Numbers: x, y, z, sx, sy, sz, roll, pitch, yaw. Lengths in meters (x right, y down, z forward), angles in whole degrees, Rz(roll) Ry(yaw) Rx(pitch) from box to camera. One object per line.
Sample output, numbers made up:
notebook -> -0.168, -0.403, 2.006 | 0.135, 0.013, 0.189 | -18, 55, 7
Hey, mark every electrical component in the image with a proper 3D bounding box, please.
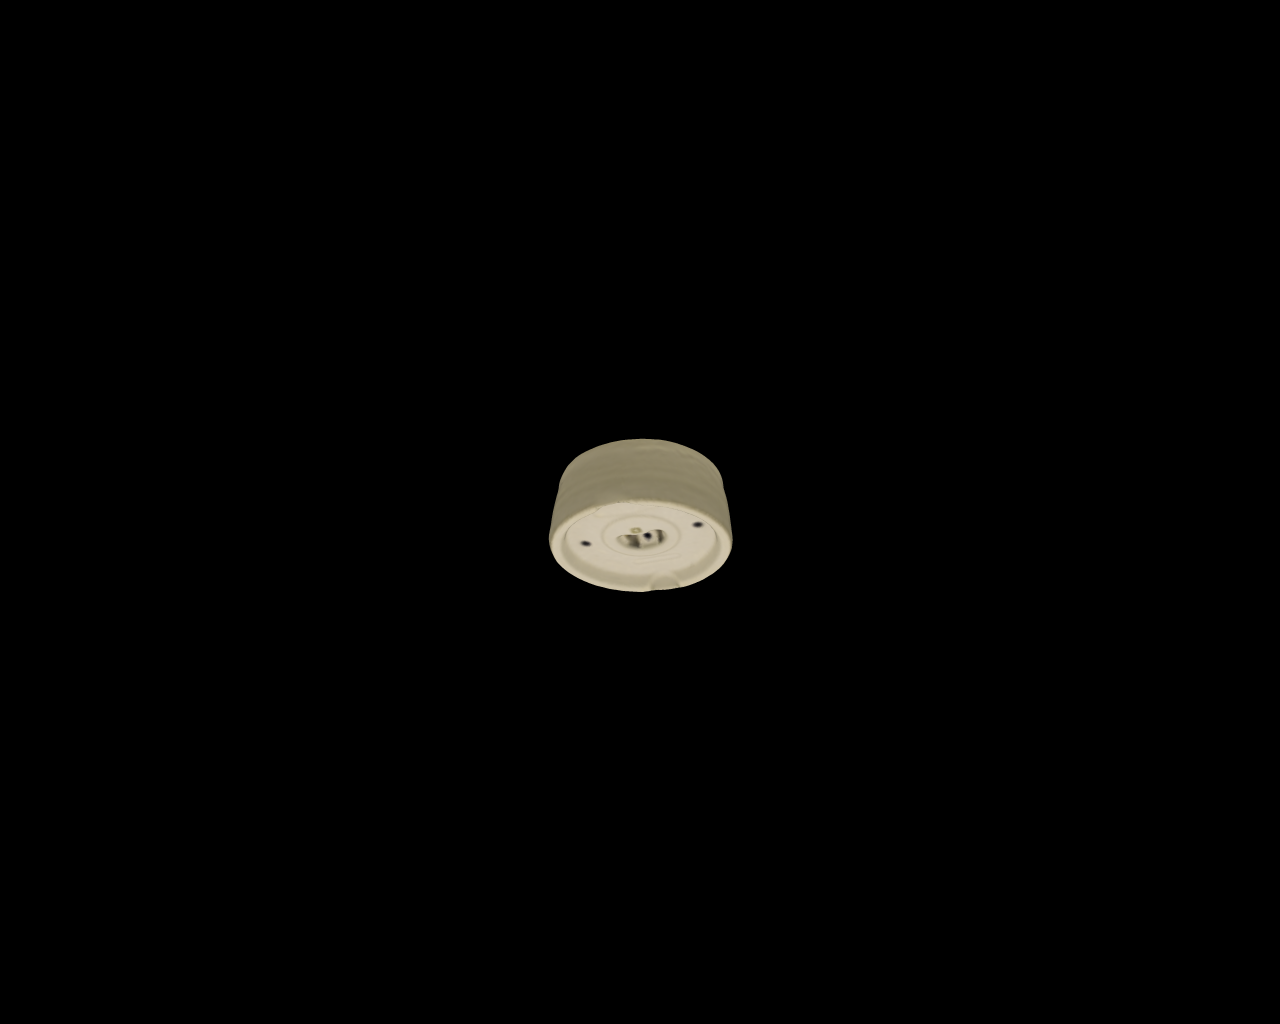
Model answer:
electrical component -> 0.001, -0.003, 0.650 | 0.108, 0.060, 0.108 | 0, -33, 0
